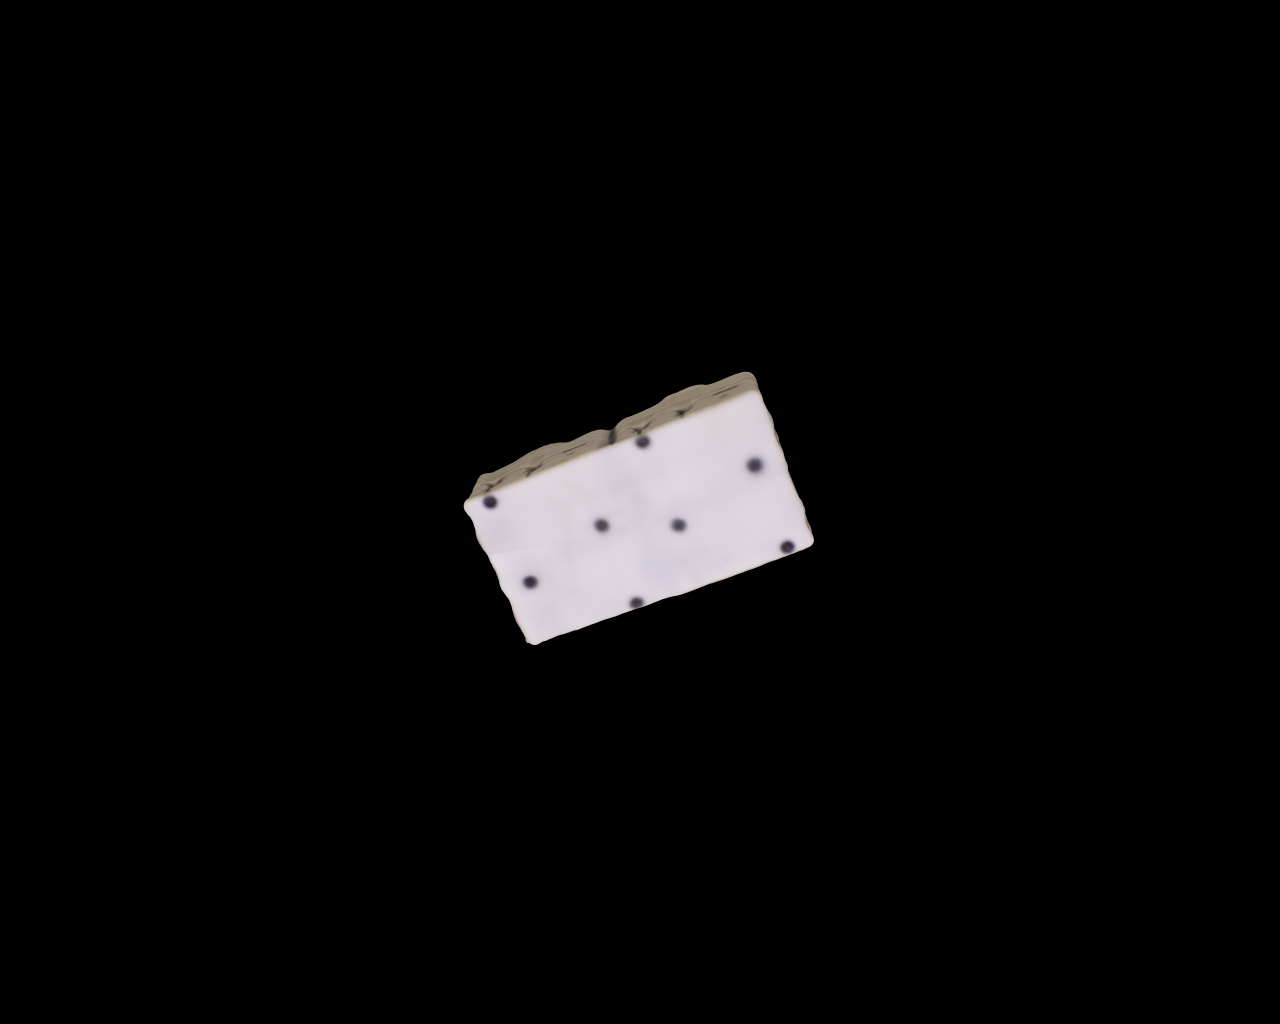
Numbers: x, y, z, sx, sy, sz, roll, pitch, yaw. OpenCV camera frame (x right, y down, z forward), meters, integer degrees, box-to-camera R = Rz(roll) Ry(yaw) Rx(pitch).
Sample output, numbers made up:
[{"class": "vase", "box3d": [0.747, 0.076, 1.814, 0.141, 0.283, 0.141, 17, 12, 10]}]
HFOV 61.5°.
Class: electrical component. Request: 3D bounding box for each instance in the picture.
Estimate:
[{"class": "electrical component", "box3d": [0.001, -0.003, 0.650, 0.186, 0.105, 0.060, -21, 18, 7]}]
